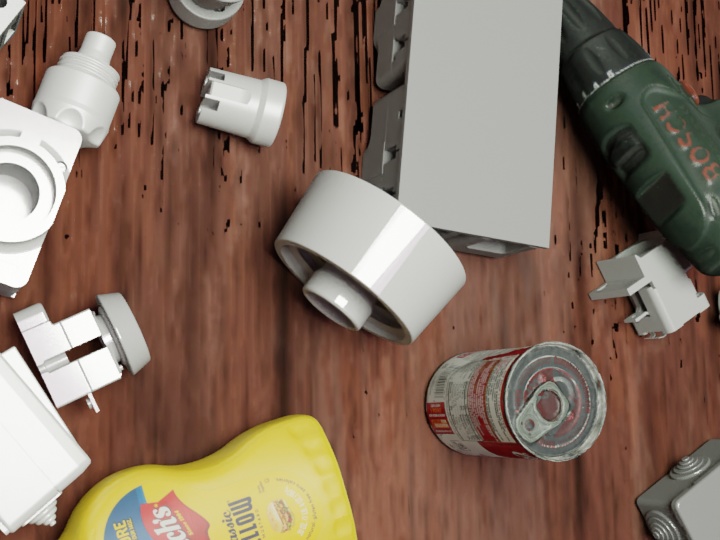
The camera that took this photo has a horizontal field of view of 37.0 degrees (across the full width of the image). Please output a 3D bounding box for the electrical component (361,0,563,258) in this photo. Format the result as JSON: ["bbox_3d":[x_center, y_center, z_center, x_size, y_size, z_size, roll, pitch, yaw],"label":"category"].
[{"bbox_3d":[0.065,-0.109,0.691,0.105,0.060,0.186,9,79,-23],"label":"electrical component"}]

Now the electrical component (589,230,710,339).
[{"bbox_3d":[0.206,0.010,0.748,0.081,0.042,0.063,-30,98,-24],"label":"electrical component"}]

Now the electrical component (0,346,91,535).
[{"bbox_3d":[-0.181,0.088,0.553,0.061,0.062,0.096,-42,100,-23],"label":"electrical component"}]

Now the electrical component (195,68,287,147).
[{"bbox_3d":[-0.071,-0.098,0.641,0.046,0.040,0.040,14,77,-15],"label":"electrical component"}]

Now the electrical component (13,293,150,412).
[{"bbox_3d":[-0.148,0.042,0.584,0.055,0.048,0.066,-25,93,-17],"label":"electrical component"}]

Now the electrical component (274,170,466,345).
[{"bbox_3d":[0.000,0.000,0.624,0.108,0.108,0.060,40,75,-14],"label":"electrical component"}]

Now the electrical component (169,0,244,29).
[{"bbox_3d":[-0.087,-0.170,0.635,0.045,0.055,0.045,3,82,-23],"label":"electrical component"}]

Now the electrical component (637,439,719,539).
[{"bbox_3d":[0.249,0.172,0.740,0.100,0.048,0.099,-30,95,-24],"label":"electrical component"}]

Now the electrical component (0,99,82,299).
[{"bbox_3d":[-0.231,-0.055,0.551,0.150,0.062,0.089,22,74,-20],"label":"electrical component"}]

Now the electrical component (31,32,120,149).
[{"bbox_3d":[-0.155,-0.102,0.602,0.043,0.043,0.062,22,73,-20],"label":"electrical component"}]

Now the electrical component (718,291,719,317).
[{"bbox_3d":[0.296,0.027,0.783,0.081,0.043,0.043,-11,87,-25],"label":"electrical component"}]
